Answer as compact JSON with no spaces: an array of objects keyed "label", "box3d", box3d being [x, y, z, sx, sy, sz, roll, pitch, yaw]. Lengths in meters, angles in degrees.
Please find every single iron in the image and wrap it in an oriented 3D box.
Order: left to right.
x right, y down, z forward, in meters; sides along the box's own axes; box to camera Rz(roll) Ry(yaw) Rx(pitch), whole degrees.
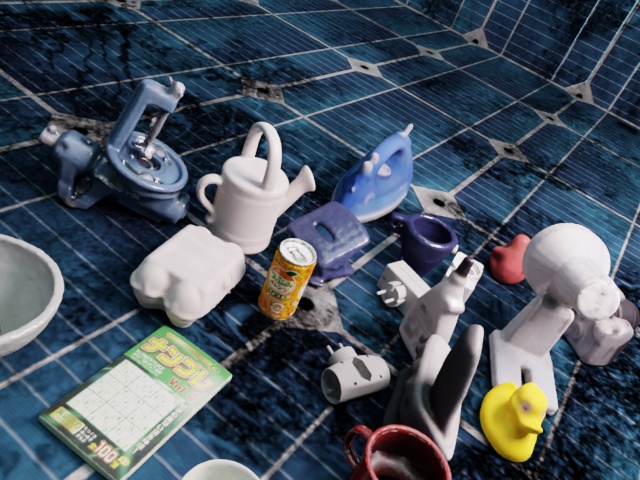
[{"label":"iron","box3d":[0.105,-0.129,1.067,0.118,0.141,0.259,31,35,12]}]

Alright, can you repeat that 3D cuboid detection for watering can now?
[{"label":"watering can","box3d":[-0.092,-0.084,0.848,0.100,0.194,0.173,41,38,25]}]

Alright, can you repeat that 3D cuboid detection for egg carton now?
[{"label":"egg carton","box3d":[-0.166,0.044,0.744,0.107,0.069,0.150,28,35,7]}]

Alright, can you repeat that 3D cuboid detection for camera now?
[{"label":"camera","box3d":[0.486,0.130,0.974,0.137,0.101,0.143,9,37,-20]}]

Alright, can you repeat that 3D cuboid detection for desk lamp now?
[{"label":"desk lamp","box3d":[0.342,0.103,0.829,0.118,0.213,0.203,22,34,-1]}]

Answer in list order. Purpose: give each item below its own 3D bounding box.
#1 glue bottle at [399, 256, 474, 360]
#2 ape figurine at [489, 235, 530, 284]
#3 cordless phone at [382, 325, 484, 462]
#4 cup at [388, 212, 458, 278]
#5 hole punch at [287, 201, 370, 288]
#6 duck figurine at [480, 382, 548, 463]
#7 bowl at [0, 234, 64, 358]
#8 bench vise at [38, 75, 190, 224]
[{"label":"glue bottle","box3d":[0.166,0.090,0.781,0.037,0.173,0.078,4,38,-25]},{"label":"ape figurine","box3d":[0.353,0.030,1.040,0.077,0.092,0.076,34,36,15]},{"label":"cordless phone","box3d":[0.156,0.154,0.678,0.094,0.185,0.148,24,34,3]},{"label":"cup","box3d":[0.155,0.012,0.949,0.117,0.095,0.092,26,35,5]},{"label":"hole punch","box3d":[0.008,0.003,0.879,0.101,0.091,0.108,-11,47,-39]},{"label":"duck figurine","box3d":[0.257,0.219,0.737,0.077,0.086,0.104,18,35,-7]},{"label":"bowl","box3d":[-0.358,0.071,0.594,0.168,0.074,0.167,15,35,-11]},{"label":"bench vise","box3d":[-0.270,-0.127,0.781,0.208,0.219,0.121,4,39,-25]}]
